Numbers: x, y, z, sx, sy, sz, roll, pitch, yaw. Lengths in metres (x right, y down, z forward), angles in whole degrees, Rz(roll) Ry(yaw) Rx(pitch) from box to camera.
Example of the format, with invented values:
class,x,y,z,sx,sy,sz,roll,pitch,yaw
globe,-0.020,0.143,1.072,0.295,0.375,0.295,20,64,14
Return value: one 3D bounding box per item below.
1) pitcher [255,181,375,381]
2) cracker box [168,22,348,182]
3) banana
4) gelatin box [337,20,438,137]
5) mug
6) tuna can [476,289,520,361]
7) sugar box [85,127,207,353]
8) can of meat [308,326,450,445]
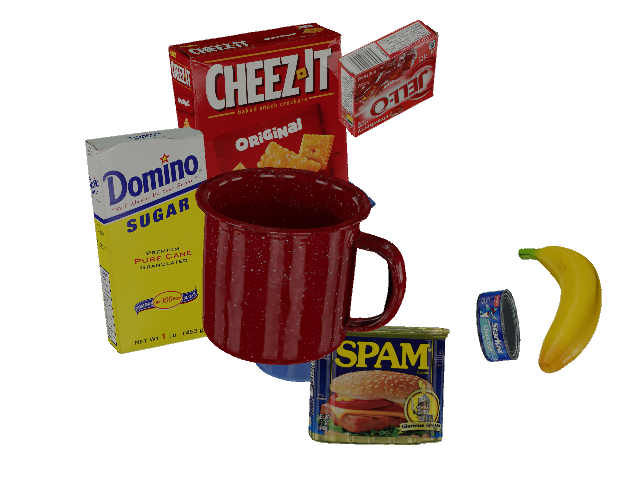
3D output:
class,x,y,z,sx,sy,sz,roll,pitch,yaw
pitcher,-0.032,0.044,1.302,0.149,0.243,0.144,14,21,25
cracker box,-0.056,-0.100,1.085,0.164,0.214,0.072,-14,26,-23
banana,0.231,0.056,1.002,0.070,0.037,0.197,-26,24,18
gelatin box,0.058,-0.139,0.916,0.089,0.030,0.073,-29,-33,-19
mug,-0.011,0.016,0.574,0.117,0.081,0.093,11,24,14
tuna can,0.214,0.103,1.284,0.034,0.086,0.086,-8,-3,21
sugar box,-0.138,-0.001,0.892,0.093,0.176,0.048,-11,18,-23
can of meat,0.041,0.105,0.783,0.102,0.084,0.057,3,-3,-7
